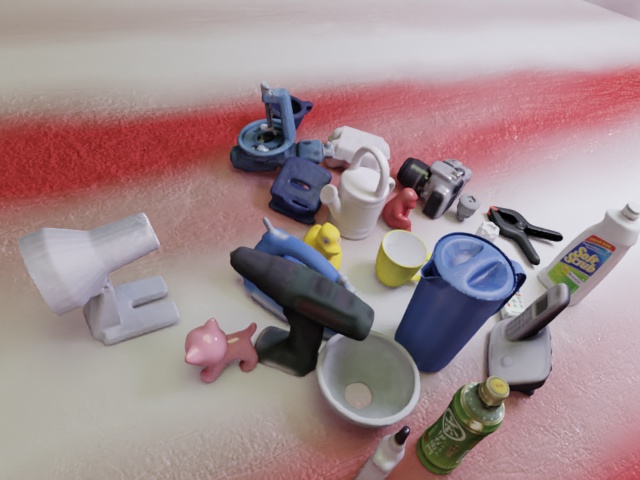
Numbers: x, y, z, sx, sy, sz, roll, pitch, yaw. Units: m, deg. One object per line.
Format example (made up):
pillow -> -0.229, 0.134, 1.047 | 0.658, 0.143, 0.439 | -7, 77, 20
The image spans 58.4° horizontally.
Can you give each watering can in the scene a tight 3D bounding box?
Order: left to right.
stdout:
watering can -> 0.080, -0.096, 1.124 | 0.100, 0.194, 0.173 | 34, 48, 15

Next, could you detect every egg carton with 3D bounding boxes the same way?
egg carton -> 0.086, -0.199, 1.307 | 0.150, 0.069, 0.107 | 17, 46, -2

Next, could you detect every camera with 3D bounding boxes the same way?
camera -> 0.254, -0.142, 1.285 | 0.136, 0.101, 0.143 | 35, 48, 15

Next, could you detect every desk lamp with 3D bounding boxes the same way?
desk lamp -> -0.318, 0.054, 0.848 | 0.204, 0.213, 0.117 | -16, 55, -29

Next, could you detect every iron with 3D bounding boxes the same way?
iron -> -0.016, 0.068, 0.979 | 0.258, 0.141, 0.119 | 32, 47, 13

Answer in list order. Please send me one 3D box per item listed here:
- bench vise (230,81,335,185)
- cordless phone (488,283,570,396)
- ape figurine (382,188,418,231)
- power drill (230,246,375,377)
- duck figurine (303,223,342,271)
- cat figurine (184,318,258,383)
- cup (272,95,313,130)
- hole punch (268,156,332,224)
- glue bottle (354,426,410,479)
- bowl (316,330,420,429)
bench vise -> -0.072, -0.226, 1.179 | 0.208, 0.220, 0.121 | -5, 50, -21
cordless phone -> 0.364, 0.167, 0.976 | 0.094, 0.185, 0.147 | 17, 46, -1
ape figurine -> 0.175, -0.069, 1.200 | 0.076, 0.092, 0.078 | 29, 47, 10
power drill -> -0.040, 0.117, 0.880 | 0.229, 0.208, 0.075 | 19, 46, 0
duck figurine -> 0.010, 0.004, 1.085 | 0.078, 0.086, 0.104 | -6, 50, -22
cat figurine -> -0.152, 0.159, 0.870 | 0.128, 0.118, 0.067 | -15, 54, -28
cup -> -0.074, -0.274, 1.309 | 0.118, 0.095, 0.091 | -19, 56, -30
hole punch -> -0.039, -0.102, 1.164 | 0.108, 0.091, 0.101 | 24, 46, 5
glue bottle -> 0.089, 0.296, 0.780 | 0.037, 0.173, 0.078 | 36, 48, 17
bowl -> 0.068, 0.228, 0.904 | 0.167, 0.075, 0.167 | 9, 47, -9
